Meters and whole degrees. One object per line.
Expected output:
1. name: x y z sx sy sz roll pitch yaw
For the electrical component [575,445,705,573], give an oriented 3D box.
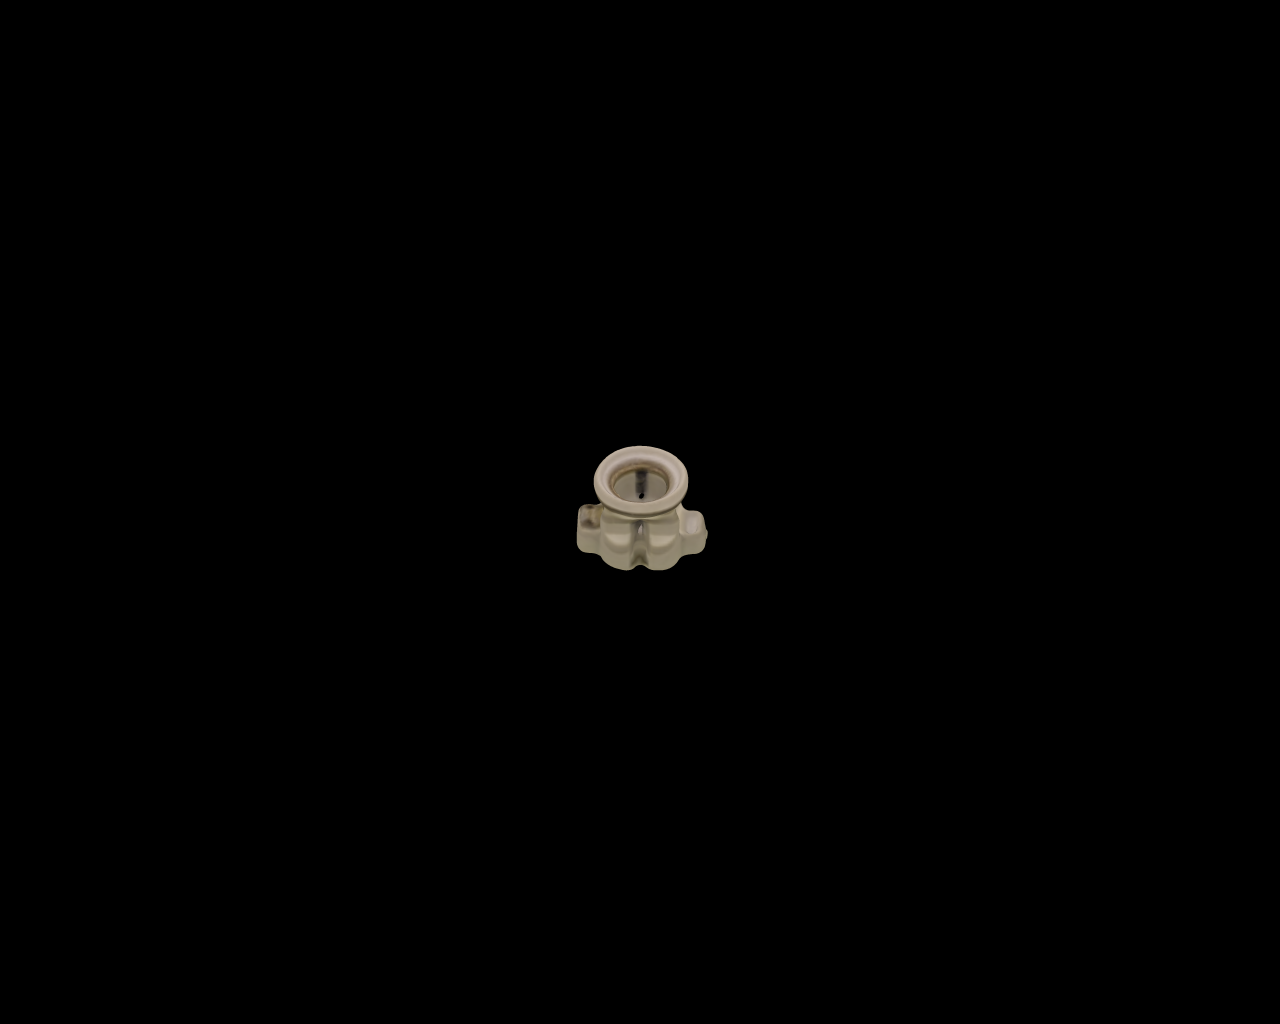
1. electrical component: 0.001 -0.003 0.650 0.078 0.056 0.058 2 43 2
